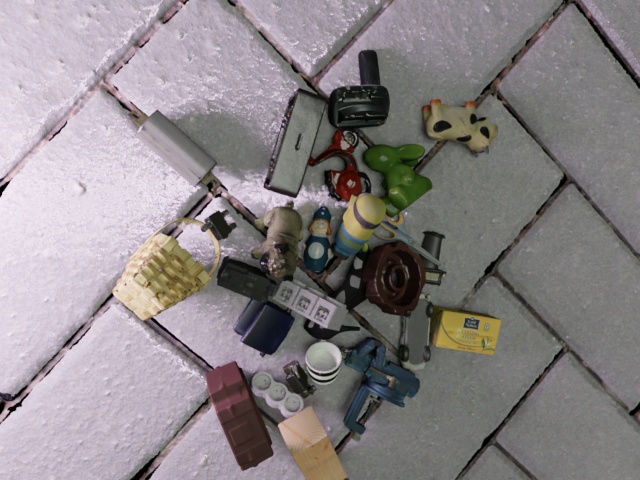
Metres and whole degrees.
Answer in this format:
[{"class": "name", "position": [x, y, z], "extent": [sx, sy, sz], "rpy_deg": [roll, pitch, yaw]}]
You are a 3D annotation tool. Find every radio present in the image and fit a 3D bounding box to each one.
[{"class": "radio", "position": [-0.060, -0.212, 1.206], "extent": [0.073, 0.131, 0.229], "rpy_deg": [18, 92, -14]}]

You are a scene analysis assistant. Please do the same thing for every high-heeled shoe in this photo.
[{"class": "high-heeled shoe", "position": [0.045, 0.123, 1.316], "extent": [0.145, 0.086, 0.248], "rpy_deg": [2, 68, 24]}]

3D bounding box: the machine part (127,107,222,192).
[{"class": "machine part", "position": [-0.313, -0.199, 1.175], "extent": [0.243, 0.079, 0.079], "rpy_deg": [41, 86, -13]}]

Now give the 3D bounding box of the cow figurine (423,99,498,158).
[{"class": "cow figurine", "position": [0.351, -0.273, 1.323], "extent": [0.195, 0.085, 0.127], "rpy_deg": [1, 89, -16]}]

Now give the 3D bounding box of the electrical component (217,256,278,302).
[{"class": "electrical component", "position": [-0.165, 0.090, 1.220], "extent": [0.134, 0.115, 0.058], "rpy_deg": [23, 94, -15]}]

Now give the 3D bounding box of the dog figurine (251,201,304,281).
[{"class": "dog figurine", "position": [-0.078, -0.003, 1.193], "extent": [0.121, 0.191, 0.172], "rpy_deg": [5, 93, -14]}]

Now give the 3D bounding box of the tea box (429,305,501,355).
[{"class": "tea box", "position": [0.370, 0.232, 1.387], "extent": [0.170, 0.068, 0.098], "rpy_deg": [9, 94, -13]}]

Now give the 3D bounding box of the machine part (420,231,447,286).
[{"class": "machine part", "position": [0.283, 0.047, 1.364], "extent": [0.084, 0.039, 0.138], "rpy_deg": [5, 96, -5]}]

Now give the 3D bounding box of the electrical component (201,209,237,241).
[{"class": "electrical component", "position": [-0.229, -0.030, 1.214], "extent": [0.063, 0.021, 0.094], "rpy_deg": [60, 38, -11]}]

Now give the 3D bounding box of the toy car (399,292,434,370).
[{"class": "toy car", "position": [0.243, 0.230, 1.364], "extent": [0.073, 0.056, 0.201], "rpy_deg": [3, 94, -8]}]

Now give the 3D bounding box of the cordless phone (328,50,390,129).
[{"class": "cordless phone", "position": [0.087, -0.359, 1.264], "extent": [0.147, 0.089, 0.184], "rpy_deg": [-5, 86, -12]}]

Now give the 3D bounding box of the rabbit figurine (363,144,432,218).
[{"class": "rabbit figurine", "position": [0.184, -0.166, 1.281], "extent": [0.159, 0.121, 0.170], "rpy_deg": [-37, 88, -11]}]

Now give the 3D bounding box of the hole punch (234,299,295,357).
[{"class": "hole punch", "position": [-0.126, 0.203, 1.257], "extent": [0.115, 0.092, 0.142], "rpy_deg": [33, 84, -18]}]

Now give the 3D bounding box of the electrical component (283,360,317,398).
[{"class": "electrical component", "position": [-0.047, 0.332, 1.288], "extent": [0.045, 0.078, 0.102], "rpy_deg": [-29, 98, 16]}]

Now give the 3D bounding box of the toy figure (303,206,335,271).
[{"class": "toy figure", "position": [-0.001, -0.004, 1.280], "extent": [0.064, 0.058, 0.154], "rpy_deg": [8, 93, -24]}]

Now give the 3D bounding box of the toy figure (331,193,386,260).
[{"class": "toy figure", "position": [0.091, -0.027, 1.252], "extent": [0.082, 0.089, 0.180], "rpy_deg": [15, 122, -30]}]

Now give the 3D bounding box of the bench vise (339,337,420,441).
[{"class": "bench vise", "position": [0.119, 0.368, 1.317], "extent": [0.223, 0.129, 0.240], "rpy_deg": [28, 84, -13]}]

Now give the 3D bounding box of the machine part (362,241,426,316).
[{"class": "machine part", "position": [0.177, 0.092, 1.291], "extent": [0.179, 0.056, 0.179], "rpy_deg": [5, 82, -39]}]

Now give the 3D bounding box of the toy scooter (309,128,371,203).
[{"class": "toy scooter", "position": [0.039, -0.164, 1.262], "extent": [0.135, 0.075, 0.183], "rpy_deg": [-16, 97, -15]}]

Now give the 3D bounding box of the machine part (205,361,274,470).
[{"class": "machine part", "position": [-0.179, 0.386, 1.202], "extent": [0.087, 0.201, 0.200], "rpy_deg": [-23, 100, -14]}]
